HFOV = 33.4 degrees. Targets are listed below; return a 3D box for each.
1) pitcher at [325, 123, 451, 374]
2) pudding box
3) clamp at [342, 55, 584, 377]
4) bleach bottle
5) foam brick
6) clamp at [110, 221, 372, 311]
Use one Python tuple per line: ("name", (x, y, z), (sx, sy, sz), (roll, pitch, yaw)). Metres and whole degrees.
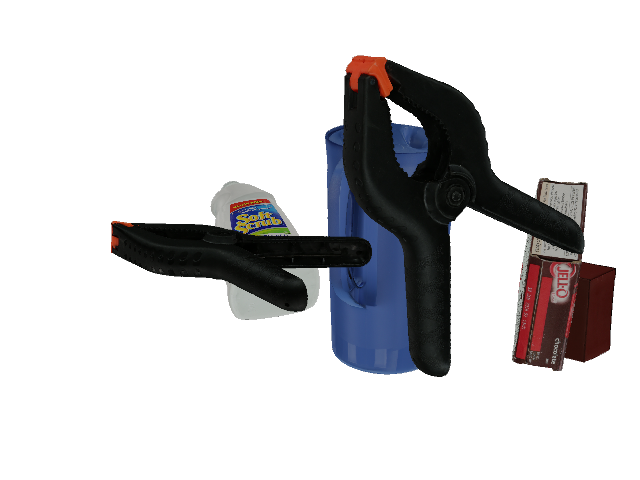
("pitcher", (0.062, 0.009, 1.067), (0.149, 0.243, 0.145), (-4, 19, -14))
("pudding box", (0.161, 0.021, 0.744), (0.039, 0.090, 0.113), (9, 33, 9))
("clamp", (0.057, -0.014, 0.553), (0.171, 0.120, 0.039), (47, -18, -22))
("bleach bottle", (-0.081, -0.003, 1.218), (0.102, 0.068, 0.251), (-7, 29, -16))
("foam brick", (0.224, 0.061, 0.943), (0.053, 0.078, 0.051), (12, 19, 39))
("clamp", (-0.076, 0.014, 0.841), (0.210, 0.036, 0.164), (7, 13, 12))
